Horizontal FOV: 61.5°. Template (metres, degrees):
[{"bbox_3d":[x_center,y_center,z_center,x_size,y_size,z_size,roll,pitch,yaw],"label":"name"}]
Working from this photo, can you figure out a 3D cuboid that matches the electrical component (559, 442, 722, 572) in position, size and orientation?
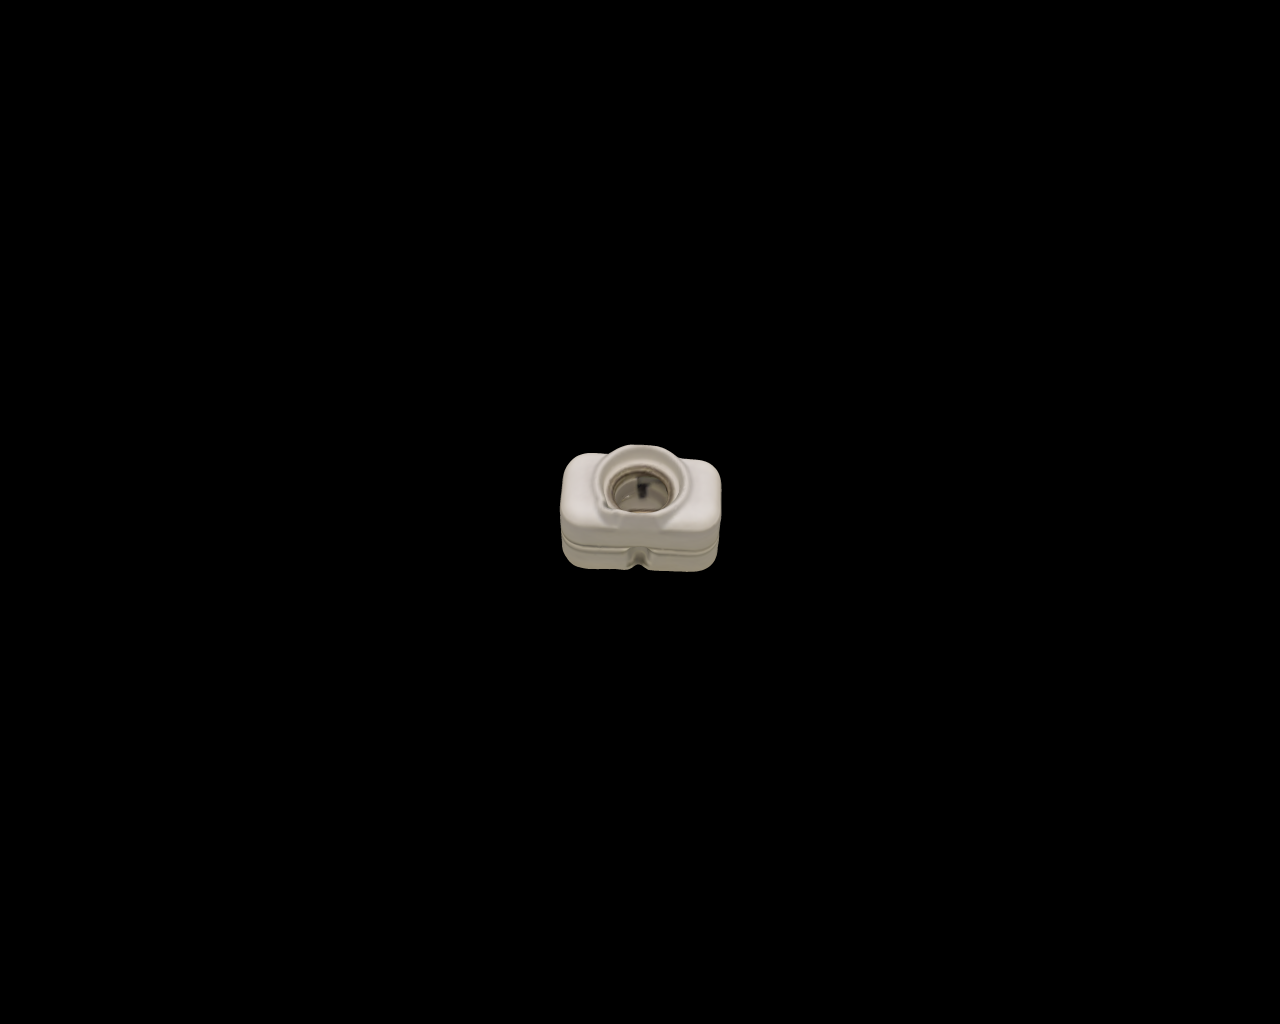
[{"bbox_3d":[0.001,-0.003,0.650,0.095,0.054,0.059,3,-34,2],"label":"electrical component"}]
